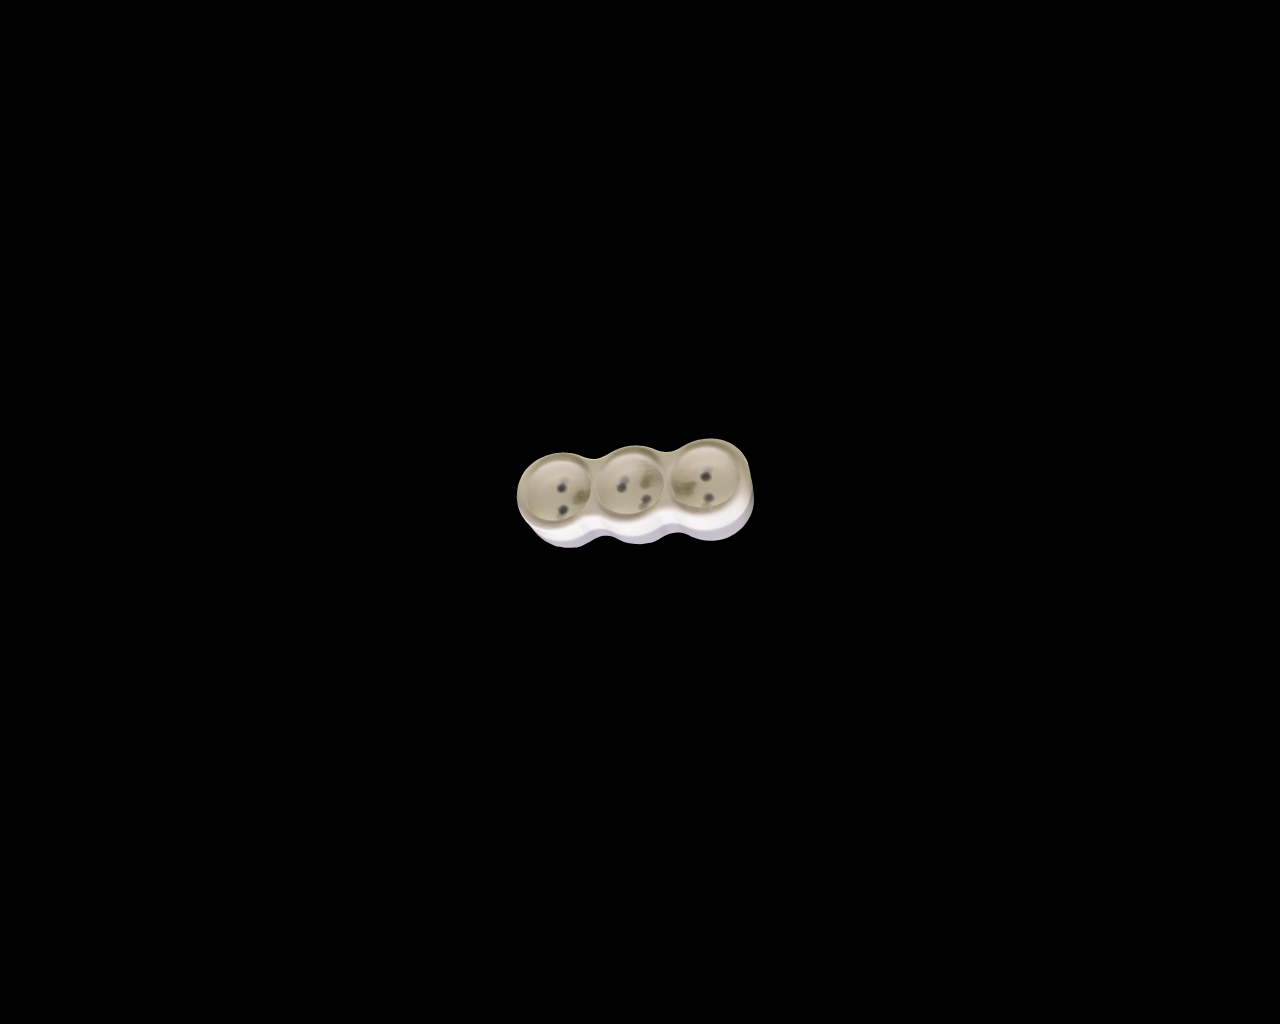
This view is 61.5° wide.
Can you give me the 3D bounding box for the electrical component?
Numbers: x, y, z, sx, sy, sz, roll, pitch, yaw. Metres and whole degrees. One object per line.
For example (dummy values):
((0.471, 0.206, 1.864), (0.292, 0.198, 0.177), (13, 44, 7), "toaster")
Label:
((0.001, -0.003, 0.650), (0.138, 0.052, 0.073), (-4, -23, 9), "electrical component")
